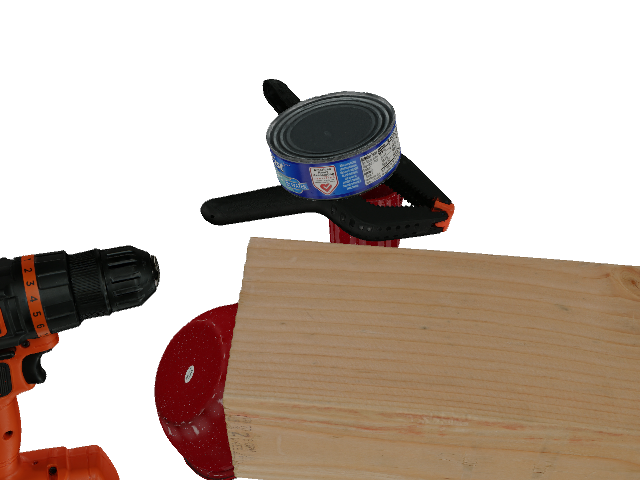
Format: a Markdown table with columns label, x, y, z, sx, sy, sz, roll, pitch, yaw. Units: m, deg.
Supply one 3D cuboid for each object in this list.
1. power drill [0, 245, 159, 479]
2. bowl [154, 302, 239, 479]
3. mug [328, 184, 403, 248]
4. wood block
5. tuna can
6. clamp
| label | x | y | z | sx | sy | sz | roll | pitch | yaw |
| --- | --- | --- | --- | --- | --- | --- | --- | --- | --- |
| power drill | -0.186 | 0.097 | 0.702 | 0.184 | 0.188 | 0.057 | -11 | 26 | -8 |
| bowl | -0.091 | 0.118 | 0.899 | 0.055 | 0.162 | 0.162 | 25 | -16 | -39 |
| mug | 0.058 | -0.035 | 1.232 | 0.093 | 0.081 | 0.117 | 18 | 35 | 33 |
| wood block | 0.064 | 0.065 | 0.511 | 0.206 | 0.090 | 0.090 | 4 | -35 | 4 |
| tuna can | 0.009 | -0.063 | 0.703 | 0.086 | 0.034 | 0.086 | -9 | 35 | 6 |
| clamp | 0.010 | -0.046 | 0.927 | 0.210 | 0.164 | 0.036 | 25 | -32 | 9 |
